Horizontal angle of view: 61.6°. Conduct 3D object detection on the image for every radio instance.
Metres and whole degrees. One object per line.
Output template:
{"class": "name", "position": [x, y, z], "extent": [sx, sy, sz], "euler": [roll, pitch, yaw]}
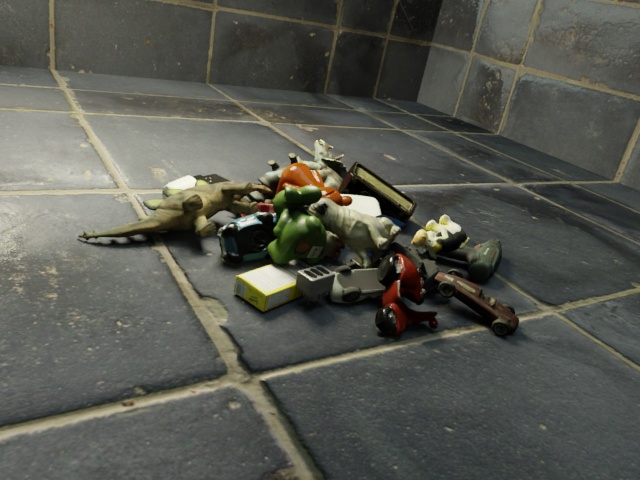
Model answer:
{"class": "radio", "position": [0.170, -0.129, 1.593], "extent": [0.230, 0.073, 0.131], "euler": [34, 27, 0]}

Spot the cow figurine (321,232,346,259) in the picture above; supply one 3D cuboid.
{"class": "cow figurine", "position": [-0.003, -0.004, 1.318], "extent": [0.127, 0.085, 0.195], "euler": [15, 22, 10]}

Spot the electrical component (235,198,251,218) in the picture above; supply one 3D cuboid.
{"class": "electrical component", "position": [-0.221, -0.094, 1.472], "extent": [0.078, 0.045, 0.102], "euler": [29, 12, -40]}

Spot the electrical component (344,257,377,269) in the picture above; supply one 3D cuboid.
{"class": "electrical component", "position": [0.106, 0.065, 1.290], "extent": [0.094, 0.021, 0.063], "euler": [-7, 31, -38]}

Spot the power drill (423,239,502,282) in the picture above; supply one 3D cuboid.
{"class": "power drill", "position": [0.383, 0.027, 1.444], "extent": [0.207, 0.086, 0.232], "euler": [24, 29, 8]}

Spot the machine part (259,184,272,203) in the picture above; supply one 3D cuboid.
{"class": "machine part", "position": [-0.167, -0.123, 1.563], "extent": [0.084, 0.039, 0.139], "euler": [-17, 38, -33]}

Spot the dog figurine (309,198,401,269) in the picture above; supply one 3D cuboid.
{"class": "dog figurine", "position": [0.081, -0.040, 1.254], "extent": [0.191, 0.121, 0.172], "euler": [42, 21, 12]}

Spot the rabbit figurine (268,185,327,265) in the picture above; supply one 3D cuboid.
{"class": "rabbit figurine", "position": [-0.061, -0.051, 1.169], "extent": [0.121, 0.159, 0.170], "euler": [-6, 49, -25]}

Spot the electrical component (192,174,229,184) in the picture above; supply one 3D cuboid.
{"class": "electrical component", "position": [-0.310, -0.139, 1.509], "extent": [0.115, 0.058, 0.134], "euler": [22, 26, 27]}

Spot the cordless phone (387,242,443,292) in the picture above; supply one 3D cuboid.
{"class": "cordless phone", "position": [0.254, 0.073, 1.296], "extent": [0.184, 0.088, 0.147], "euler": [7, 22, -38]}

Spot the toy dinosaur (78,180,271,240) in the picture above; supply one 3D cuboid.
{"class": "toy dinosaur", "position": [-0.317, -0.071, 1.277], "extent": [0.471, 0.105, 0.199], "euler": [-20, 22, -39]}

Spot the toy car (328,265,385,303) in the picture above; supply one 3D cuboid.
{"class": "toy car", "position": [0.104, 0.095, 1.172], "extent": [0.202, 0.056, 0.073], "euler": [-1, 51, -28]}

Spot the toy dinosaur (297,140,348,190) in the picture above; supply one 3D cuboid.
{"class": "toy dinosaur", "position": [0.018, -0.176, 1.678], "extent": [0.192, 0.131, 0.405], "euler": [4, 31, -14]}

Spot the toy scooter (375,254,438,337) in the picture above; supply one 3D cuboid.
{"class": "toy scooter", "position": [0.184, 0.119, 1.105], "extent": [0.135, 0.075, 0.184], "euler": [18, 57, -14]}

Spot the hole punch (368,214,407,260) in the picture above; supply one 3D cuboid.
{"class": "hole punch", "position": [0.151, -0.008, 1.377], "extent": [0.116, 0.092, 0.142], "euler": [-9, 24, -32]}

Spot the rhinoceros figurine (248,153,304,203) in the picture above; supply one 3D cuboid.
{"class": "rhinoceros figurine", "position": [-0.118, -0.165, 1.502], "extent": [0.190, 0.112, 0.073], "euler": [-32, 63, -27]}

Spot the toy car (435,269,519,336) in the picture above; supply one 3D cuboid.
{"class": "toy car", "position": [0.345, 0.129, 1.175], "extent": [0.202, 0.053, 0.089], "euler": [37, 34, 12]}

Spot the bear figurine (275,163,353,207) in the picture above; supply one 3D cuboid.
{"class": "bear figurine", "position": [-0.017, -0.113, 1.414], "extent": [0.120, 0.131, 0.196], "euler": [-34, 65, -31]}

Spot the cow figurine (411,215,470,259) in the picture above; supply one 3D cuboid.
{"class": "cow figurine", "position": [0.294, 0.002, 1.308], "extent": [0.098, 0.068, 0.167], "euler": [39, 36, 24]}

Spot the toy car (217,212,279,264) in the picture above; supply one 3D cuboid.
{"class": "toy car", "position": [-0.167, -0.003, 1.242], "extent": [0.162, 0.109, 0.103], "euler": [-16, 10, -28]}
